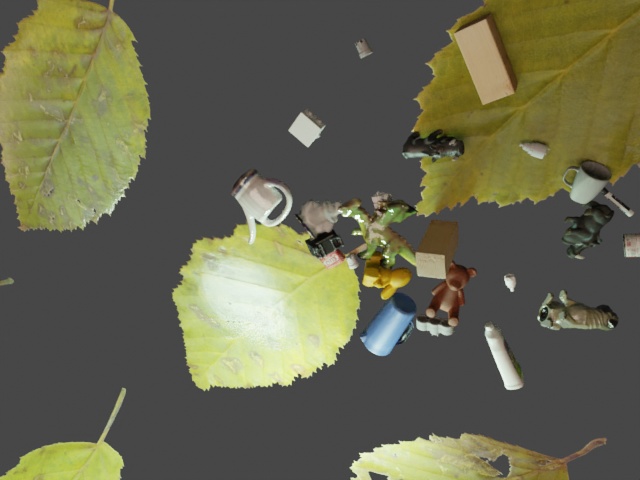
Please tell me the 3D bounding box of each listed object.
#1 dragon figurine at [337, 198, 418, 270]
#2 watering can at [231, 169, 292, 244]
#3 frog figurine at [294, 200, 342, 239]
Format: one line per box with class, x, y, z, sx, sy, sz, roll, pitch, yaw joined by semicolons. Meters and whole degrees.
dragon figurine;0.245;-0.029;1.737;0.410;0.125;0.237;19;-47;-6
watering can;-0.245;-0.130;1.942;0.341;0.224;0.106;-42;5;39
frog figurine;0.006;-0.093;1.855;0.159;0.139;0.121;-37;-17;-1
